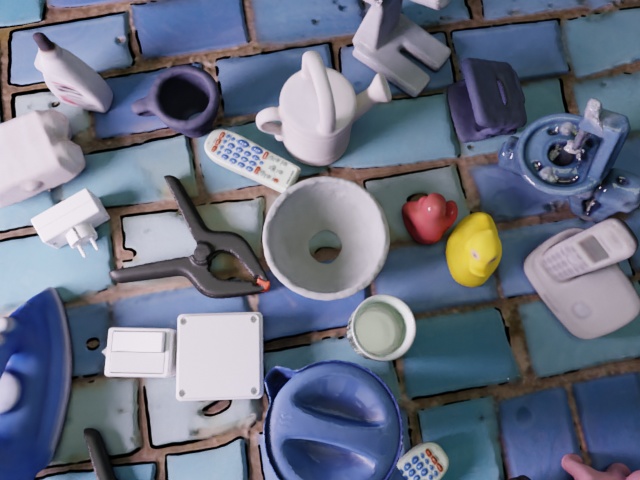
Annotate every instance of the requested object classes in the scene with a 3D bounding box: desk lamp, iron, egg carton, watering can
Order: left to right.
[{"bbox_3d":[-0.380,0.175,0.686,0.118,0.141,0.258,8,78,-1],"label":"iron"},{"bbox_3d":[-0.403,-0.110,0.781,0.150,0.069,0.107,-26,81,-8],"label":"egg carton"},{"bbox_3d":[0.004,-0.179,0.752,0.173,0.194,0.101,-35,82,-9],"label":"watering can"},{"bbox_3d":[0.099,-0.332,0.779,0.203,0.213,0.118,36,79,5],"label":"desk lamp"}]

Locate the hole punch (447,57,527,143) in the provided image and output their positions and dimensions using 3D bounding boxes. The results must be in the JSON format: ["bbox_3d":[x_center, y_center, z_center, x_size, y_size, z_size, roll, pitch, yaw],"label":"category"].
[{"bbox_3d":[0.246,-0.207,0.823,0.101,0.091,0.108,-11,79,-5],"label":"hole punch"}]

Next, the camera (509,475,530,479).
[{"bbox_3d":[0.226,0.367,0.697,0.137,0.101,0.143,-31,81,-8],"label":"camera"}]

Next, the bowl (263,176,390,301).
[{"bbox_3d":[0.007,0.003,0.775,0.167,0.074,0.167,1,78,-3],"label":"bowl"}]

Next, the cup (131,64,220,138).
[{"bbox_3d":[-0.192,-0.177,0.792,0.118,0.095,0.091,-13,79,-5],"label":"cup"}]

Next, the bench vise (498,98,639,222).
[{"bbox_3d":[0.359,-0.112,0.743,0.207,0.219,0.121,10,78,0],"label":"bench vise"}]

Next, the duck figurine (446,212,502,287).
[{"bbox_3d":[0.218,0.008,0.779,0.077,0.086,0.104,13,78,0],"label":"duck figurine"}]

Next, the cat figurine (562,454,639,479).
[{"bbox_3d":[0.379,0.313,0.707,0.128,0.117,0.067,8,78,-1],"label":"cat figurine"}]

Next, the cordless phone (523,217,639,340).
[{"bbox_3d":[0.355,0.047,0.727,0.094,0.185,0.147,-37,82,-9],"label":"cordless phone"}]

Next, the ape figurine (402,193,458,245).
[{"bbox_3d":[0.151,-0.037,0.782,0.078,0.092,0.076,19,78,1],"label":"ape figurine"}]

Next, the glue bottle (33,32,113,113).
[{"bbox_3d":[-0.336,-0.224,0.755,0.078,0.173,0.037,10,78,0],"label":"glue bottle"}]
